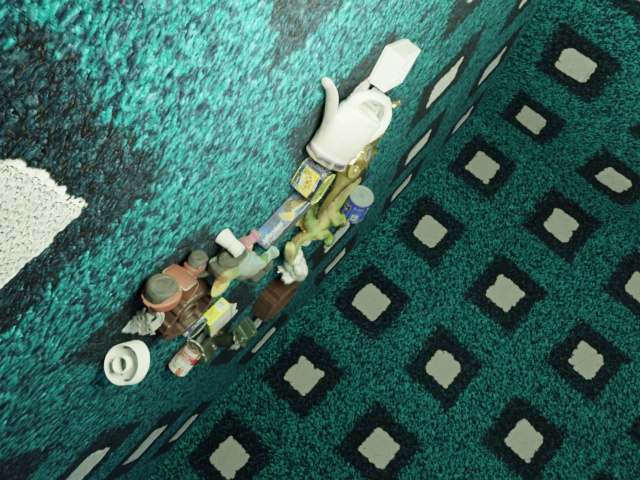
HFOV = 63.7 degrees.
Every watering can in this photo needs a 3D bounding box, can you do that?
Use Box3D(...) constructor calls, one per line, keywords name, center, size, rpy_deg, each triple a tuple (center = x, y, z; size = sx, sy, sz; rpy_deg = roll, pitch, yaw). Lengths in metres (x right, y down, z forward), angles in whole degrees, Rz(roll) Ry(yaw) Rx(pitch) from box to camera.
Box3D(name="watering can", center=(0.048, -0.273, 1.232), size=(0.221, 0.105, 0.348), rpy_deg=(-49, 155, 23))

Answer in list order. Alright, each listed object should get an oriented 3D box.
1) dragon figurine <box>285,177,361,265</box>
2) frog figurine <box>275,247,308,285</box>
Box3D(name="dragon figurine", center=(0.005, -0.089, 1.773), size=(0.412, 0.123, 0.240), rpy_deg=(-57, 162, -6))
Box3D(name="frog figurine", center=(-0.090, 0.076, 1.913), size=(0.140, 0.122, 0.156), rpy_deg=(-99, -149, -59))
